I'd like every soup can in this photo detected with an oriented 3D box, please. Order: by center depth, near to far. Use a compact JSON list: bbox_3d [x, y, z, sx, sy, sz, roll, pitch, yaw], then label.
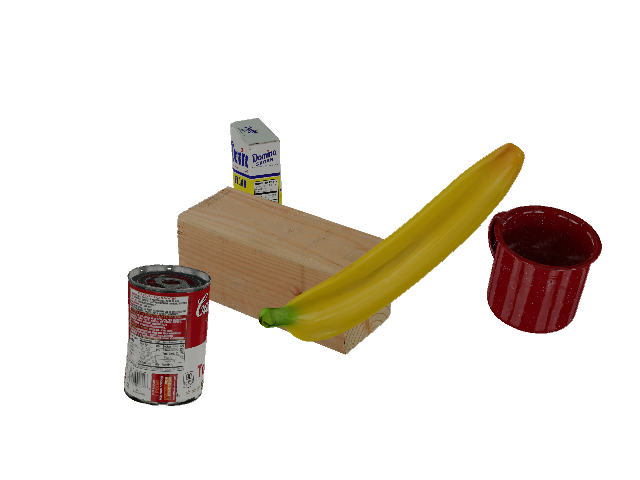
[{"bbox_3d":[-0.128,0.078,0.885,0.068,0.102,0.068,5,14,-1],"label":"soup can"}]

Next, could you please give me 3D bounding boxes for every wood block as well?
[{"bbox_3d":[-0.037,0.027,1.083,0.206,0.091,0.090,20,34,28],"label":"wood block"}]

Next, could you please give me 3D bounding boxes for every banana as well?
[{"bbox_3d":[0.051,0.010,0.683,0.197,0.037,0.069,-36,-13,-8],"label":"banana"}]

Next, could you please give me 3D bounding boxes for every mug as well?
[{"bbox_3d":[0.187,0.021,0.955,0.093,0.081,0.117,-17,42,-27],"label":"mug"}]

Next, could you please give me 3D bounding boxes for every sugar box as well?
[{"bbox_3d":[-0.078,-0.053,1.314,0.048,0.176,0.093,-11,26,-16],"label":"sugar box"}]
